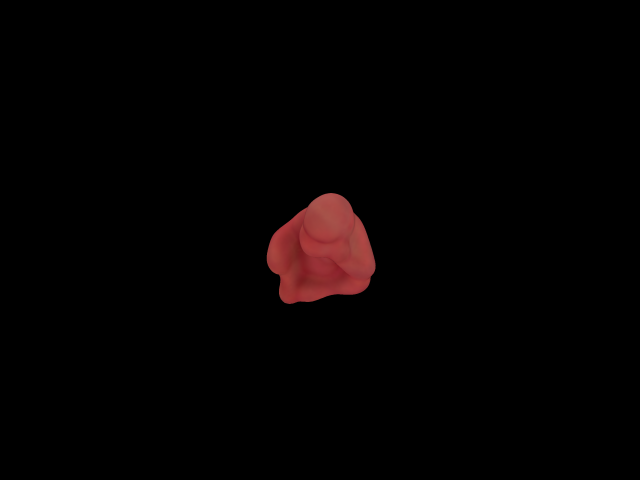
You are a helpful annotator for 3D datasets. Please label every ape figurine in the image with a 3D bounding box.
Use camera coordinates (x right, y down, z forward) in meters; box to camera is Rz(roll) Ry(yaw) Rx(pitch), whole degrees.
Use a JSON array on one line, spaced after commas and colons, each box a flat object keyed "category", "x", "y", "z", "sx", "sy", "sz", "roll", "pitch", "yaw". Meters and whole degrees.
[{"category": "ape figurine", "x": 0.004, "y": 0.001, "z": 0.400, "sx": 0.077, "sy": 0.092, "sz": 0.076, "roll": 28, "pitch": 62, "yaw": 16}]
